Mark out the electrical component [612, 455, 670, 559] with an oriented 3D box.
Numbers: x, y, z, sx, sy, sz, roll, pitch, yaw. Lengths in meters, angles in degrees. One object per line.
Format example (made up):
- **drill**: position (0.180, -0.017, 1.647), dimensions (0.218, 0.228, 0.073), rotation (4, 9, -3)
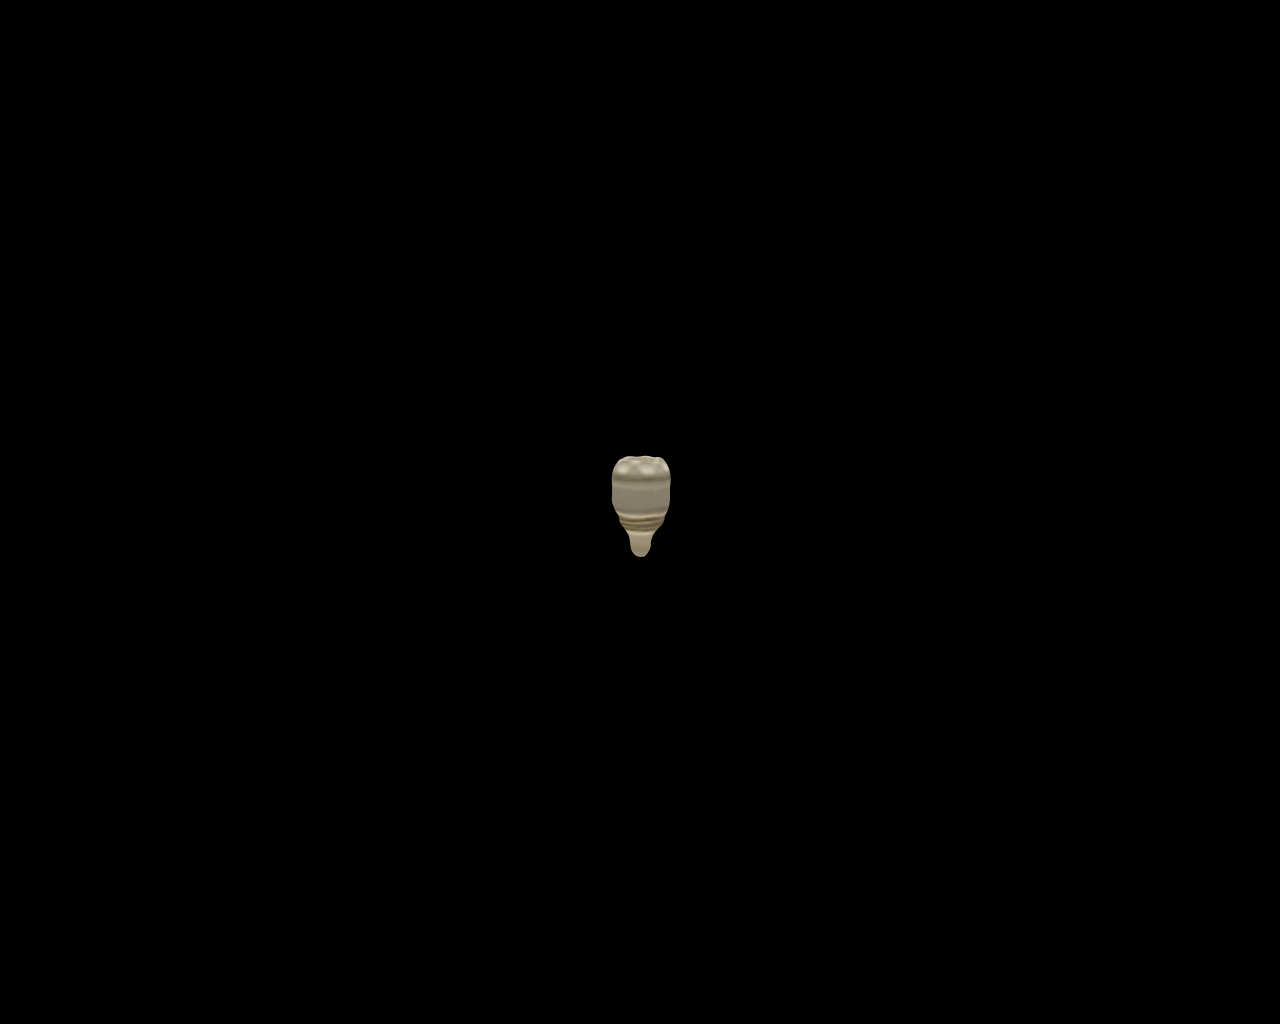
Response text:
- **electrical component**: position (0.001, -0.003, 0.650), dimensions (0.035, 0.061, 0.035), rotation (0, 9, 0)
